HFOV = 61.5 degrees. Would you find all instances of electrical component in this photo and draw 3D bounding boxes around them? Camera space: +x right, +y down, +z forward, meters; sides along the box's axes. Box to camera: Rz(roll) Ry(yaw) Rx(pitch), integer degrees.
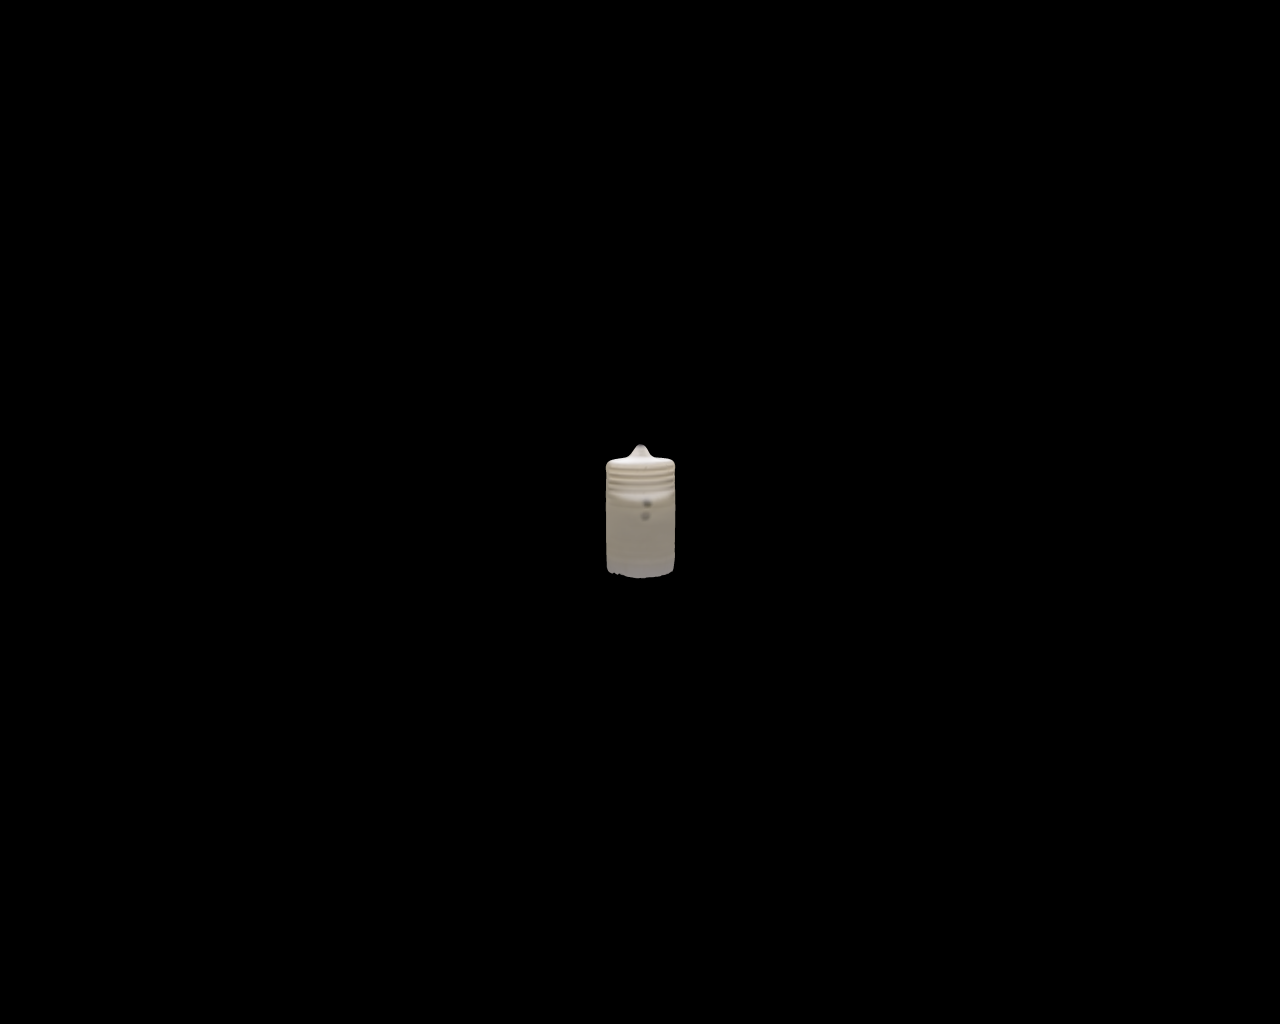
[{"bbox_3d":[0.001,-0.003,0.650,0.043,0.080,0.043,0,12,0],"label":"electrical component"}]
